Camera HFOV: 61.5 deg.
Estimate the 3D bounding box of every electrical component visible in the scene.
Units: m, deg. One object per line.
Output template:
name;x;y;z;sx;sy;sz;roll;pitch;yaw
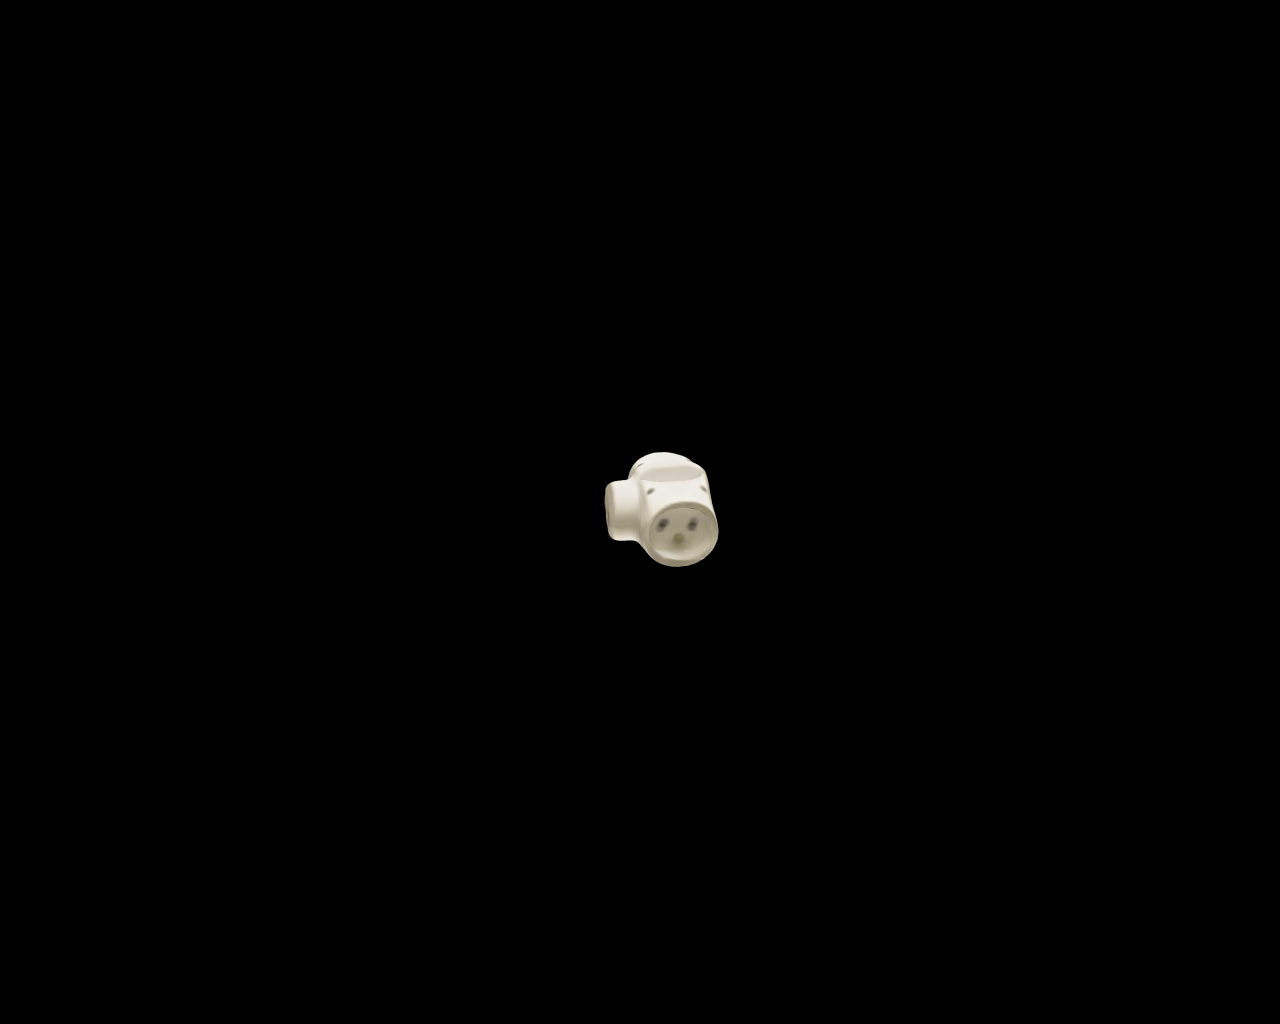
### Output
electrical component;0.001;-0.003;0.650;0.079;0.043;0.077;-3;26;-7
